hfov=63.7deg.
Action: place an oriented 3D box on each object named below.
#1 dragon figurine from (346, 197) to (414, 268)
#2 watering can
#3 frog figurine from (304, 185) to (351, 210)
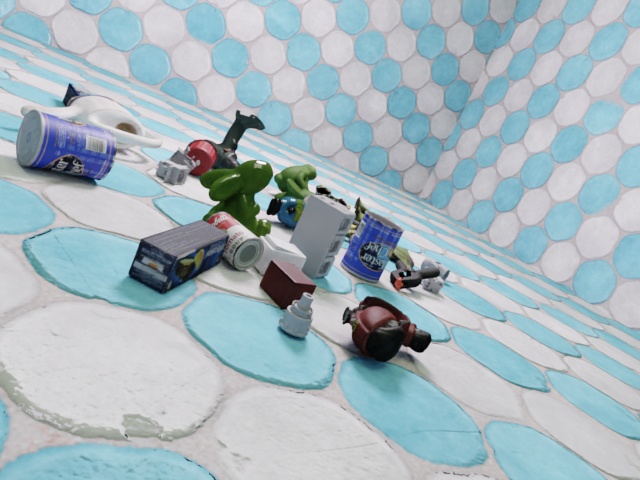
[{"bbox_3d":[0.178,0.002,1.483,0.242,0.120,0.417,32,21,-8],"label":"dragon figurine"},{"bbox_3d":[-0.560,-0.297,1.262,0.346,0.103,0.227,10,19,-46],"label":"watering can"},{"bbox_3d":[0.005,-0.075,1.498,0.137,0.125,0.157,13,-21,-14],"label":"frog figurine"}]
